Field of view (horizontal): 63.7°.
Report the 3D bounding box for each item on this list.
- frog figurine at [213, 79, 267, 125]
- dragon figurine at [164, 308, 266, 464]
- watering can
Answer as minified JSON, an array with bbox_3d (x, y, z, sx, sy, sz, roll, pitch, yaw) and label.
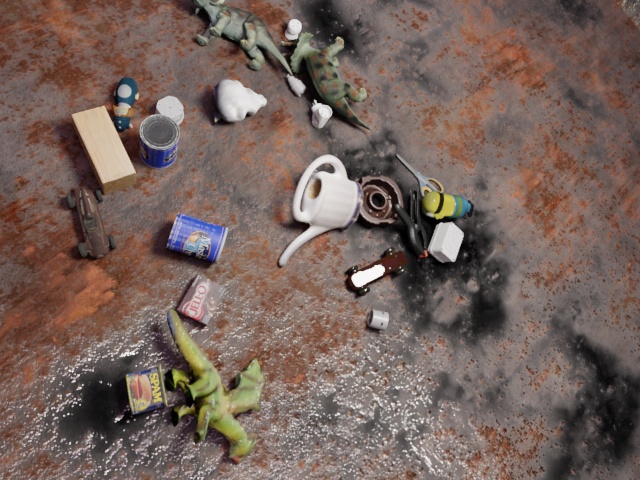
[{"bbox_3d":[-0.239,-0.416,1.545,0.159,0.120,0.140,-4,56,-8],"label":"frog figurine"},{"bbox_3d":[-0.253,0.365,1.315,0.243,0.121,0.414,-1,77,-41],"label":"dragon figurine"},{"bbox_3d":[0.005,-0.076,1.517,0.223,0.105,0.345,11,102,-37],"label":"watering can"}]
